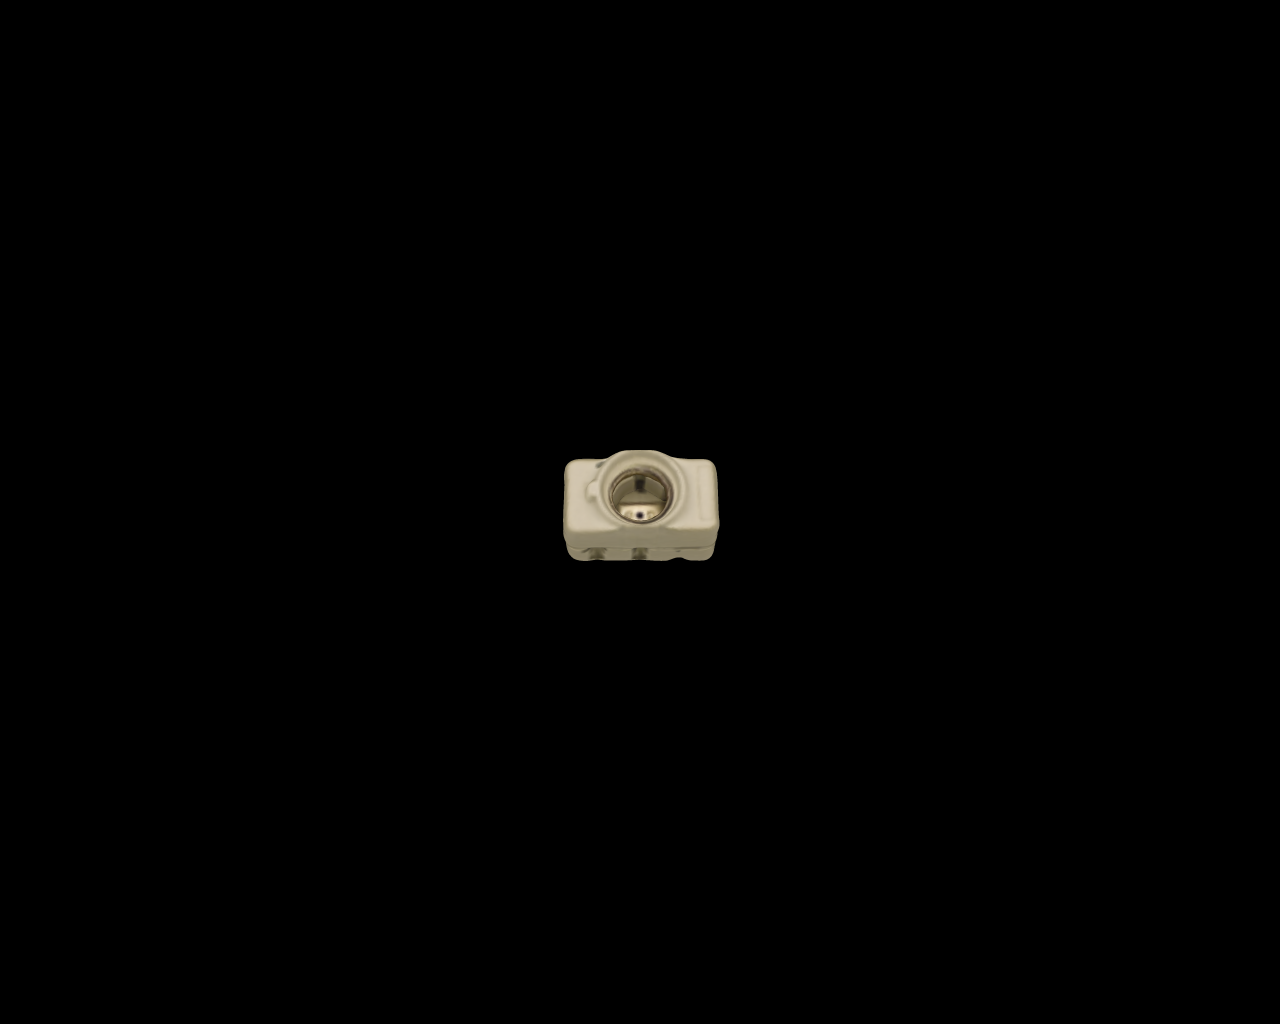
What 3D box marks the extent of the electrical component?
[{"bbox_3d":[0.001,-0.003,0.650,0.089,0.050,0.055,0,-25,0],"label":"electrical component"}]
